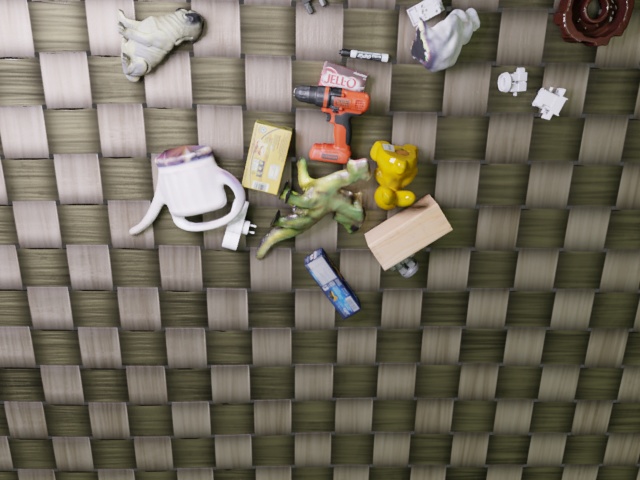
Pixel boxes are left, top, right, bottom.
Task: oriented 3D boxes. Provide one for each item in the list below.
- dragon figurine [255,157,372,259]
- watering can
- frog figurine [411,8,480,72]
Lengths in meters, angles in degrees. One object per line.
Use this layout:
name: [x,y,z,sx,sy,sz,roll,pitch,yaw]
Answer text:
dragon figurine: [0.004,-0.068,1.343,0.242,0.125,0.401,18,128,-16]
watering can: [-0.362,-0.122,1.317,0.347,0.105,0.221,-9,106,13]
frog figurine: [0.309,-0.471,1.217,0.160,0.125,0.134,-16,142,-5]
